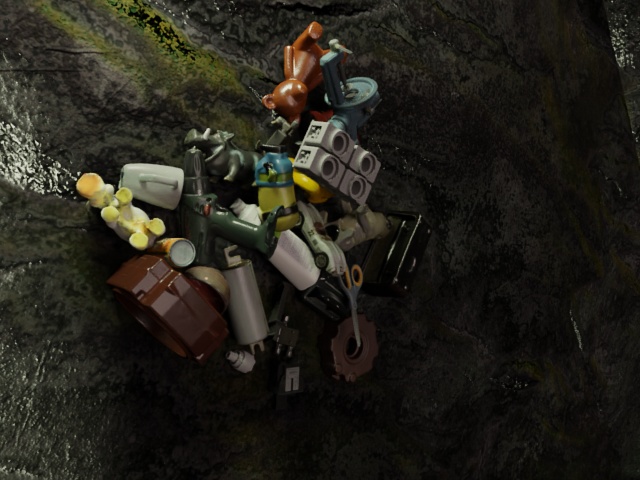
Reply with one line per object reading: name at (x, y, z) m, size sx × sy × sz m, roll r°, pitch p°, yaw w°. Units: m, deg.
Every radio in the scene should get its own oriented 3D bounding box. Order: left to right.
radio at (0.196, 0.036, 1.401) m, size 0.073 × 0.131 × 0.229 m, roll 37°, pitch 68°, yaw -36°

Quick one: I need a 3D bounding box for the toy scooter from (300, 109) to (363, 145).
toy scooter at (0.045, -0.268, 1.308) m, size 0.183 × 0.075 × 0.135 m, roll 41°, pitch 68°, yaw -28°

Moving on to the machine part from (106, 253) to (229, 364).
machine part at (-0.277, 0.124, 0.969) m, size 0.087 × 0.201 × 0.201 m, roll -51°, pitch 121°, yaw -25°

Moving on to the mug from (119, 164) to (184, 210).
mug at (-0.315, -0.104, 1.000) m, size 0.107 × 0.110 × 0.080 m, roll 9°, pitch 89°, yaw -26°

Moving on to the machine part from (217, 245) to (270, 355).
machine part at (-0.164, 0.131, 1.142) m, size 0.079 × 0.079 × 0.243 m, roll -23°, pitch 106°, yaw -37°

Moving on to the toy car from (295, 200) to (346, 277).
toy car at (-0.003, -0.004, 1.229) m, size 0.202 × 0.056 × 0.073 m, roll 59°, pitch 22°, yaw 20°

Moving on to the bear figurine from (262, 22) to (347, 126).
bear figurine at (-0.040, -0.363, 1.204) m, size 0.120 × 0.132 × 0.196 m, roll 34°, pitch 64°, yaw -30°

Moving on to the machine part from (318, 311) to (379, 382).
machine part at (0.075, 0.267, 1.356) m, size 0.179 × 0.056 × 0.179 m, roll 0°, pitch 90°, yaw -40°

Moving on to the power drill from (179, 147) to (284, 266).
power drill at (-0.179, -0.052, 1.050) m, size 0.207 × 0.086 × 0.231 m, roll 11°, pitch 105°, yaw 3°

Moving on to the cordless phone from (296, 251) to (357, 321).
cordless phone at (0.033, 0.090, 1.315) m, size 0.146 × 0.089 × 0.184 m, roll 40°, pitch 56°, yaw -32°

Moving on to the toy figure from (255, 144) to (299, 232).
toy figure at (-0.089, -0.105, 1.101) m, size 0.082 × 0.089 × 0.180 m, roll -12°, pitch 111°, yaw -43°

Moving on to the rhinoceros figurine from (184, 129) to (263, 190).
rhinoceros figurine at (-0.191, -0.170, 1.115) m, size 0.190 × 0.073 × 0.112 m, roll 18°, pitch 81°, yaw -39°

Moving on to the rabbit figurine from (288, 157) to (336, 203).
rabbit figurine at (-0.035, -0.142, 1.213) m, size 0.173 × 0.162 × 0.121 m, roll 6°, pitch 99°, yaw -22°

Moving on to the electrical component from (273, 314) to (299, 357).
electrical component at (-0.078, 0.223, 1.250) m, size 0.063 × 0.021 × 0.094 m, roll 22°, pitch 76°, yaw -38°

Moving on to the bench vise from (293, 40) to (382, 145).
bench vise at (0.042, -0.309, 1.173) m, size 0.224 × 0.129 × 0.240 m, roll -39°, pitch 135°, yaw -20°

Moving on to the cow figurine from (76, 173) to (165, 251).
cow figurine at (-0.364, -0.050, 0.974) m, size 0.167 × 0.098 × 0.068 m, roll 45°, pitch 69°, yaw -10°

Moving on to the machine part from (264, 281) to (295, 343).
machine part at (-0.095, 0.162, 1.209) m, size 0.039 × 0.084 × 0.139 m, roll 20°, pitch 68°, yaw -12°

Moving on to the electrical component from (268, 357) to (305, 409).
electrical component at (-0.080, 0.332, 1.236) m, size 0.075 × 0.048 × 0.119 m, roll 9°, pitch 83°, yaw -39°

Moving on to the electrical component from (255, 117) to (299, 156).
electrical component at (-0.097, -0.226, 1.187) m, size 0.045 × 0.102 × 0.078 m, roll 41°, pitch 23°, yaw 1°

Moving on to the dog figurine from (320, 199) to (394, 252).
dog figurine at (0.090, -0.014, 1.345) m, size 0.172 × 0.121 × 0.190 m, roll -44°, pitch 143°, yaw 7°
